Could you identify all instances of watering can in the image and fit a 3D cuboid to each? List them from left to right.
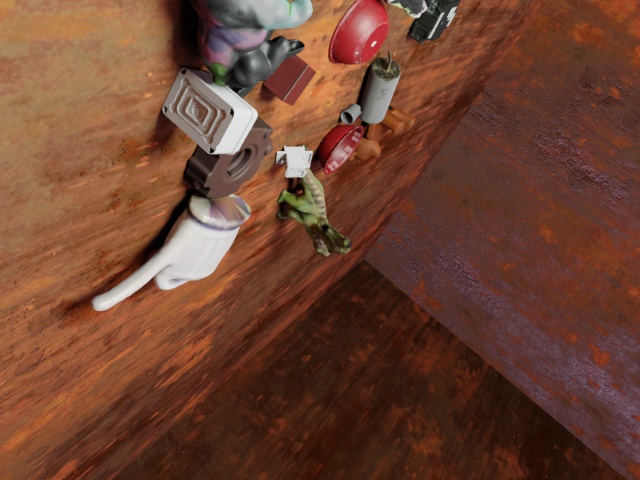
[{"bbox_3d":[-0.254,0.015,0.969,0.221,0.104,0.351,-56,167,23],"label":"watering can"}]

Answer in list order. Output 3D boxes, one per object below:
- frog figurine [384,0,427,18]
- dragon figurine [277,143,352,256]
[{"bbox_3d":[0.174,-0.524,0.978,0.135,0.123,0.162,64,31,-70],"label":"frog figurine"},{"bbox_3d":[0.004,-0.069,1.362,0.123,0.244,0.403,-40,167,-19],"label":"dragon figurine"}]
